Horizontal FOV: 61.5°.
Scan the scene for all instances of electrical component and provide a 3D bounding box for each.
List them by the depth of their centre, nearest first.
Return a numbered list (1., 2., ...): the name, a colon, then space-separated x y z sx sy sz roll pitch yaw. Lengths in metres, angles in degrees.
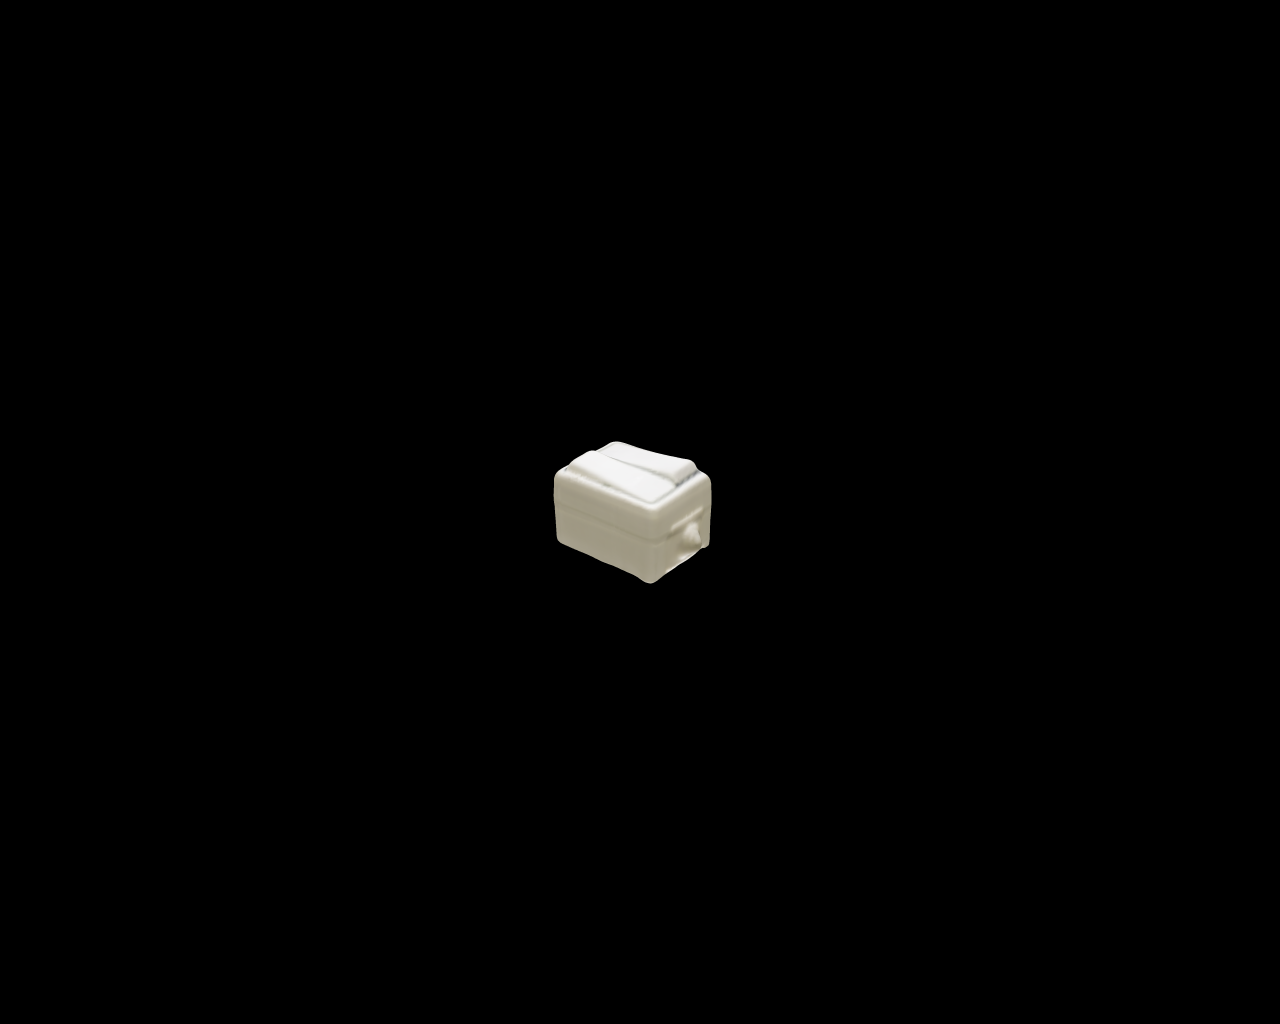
1. electrical component: 0.001 -0.003 0.650 0.096 0.061 0.062 22 37 34
